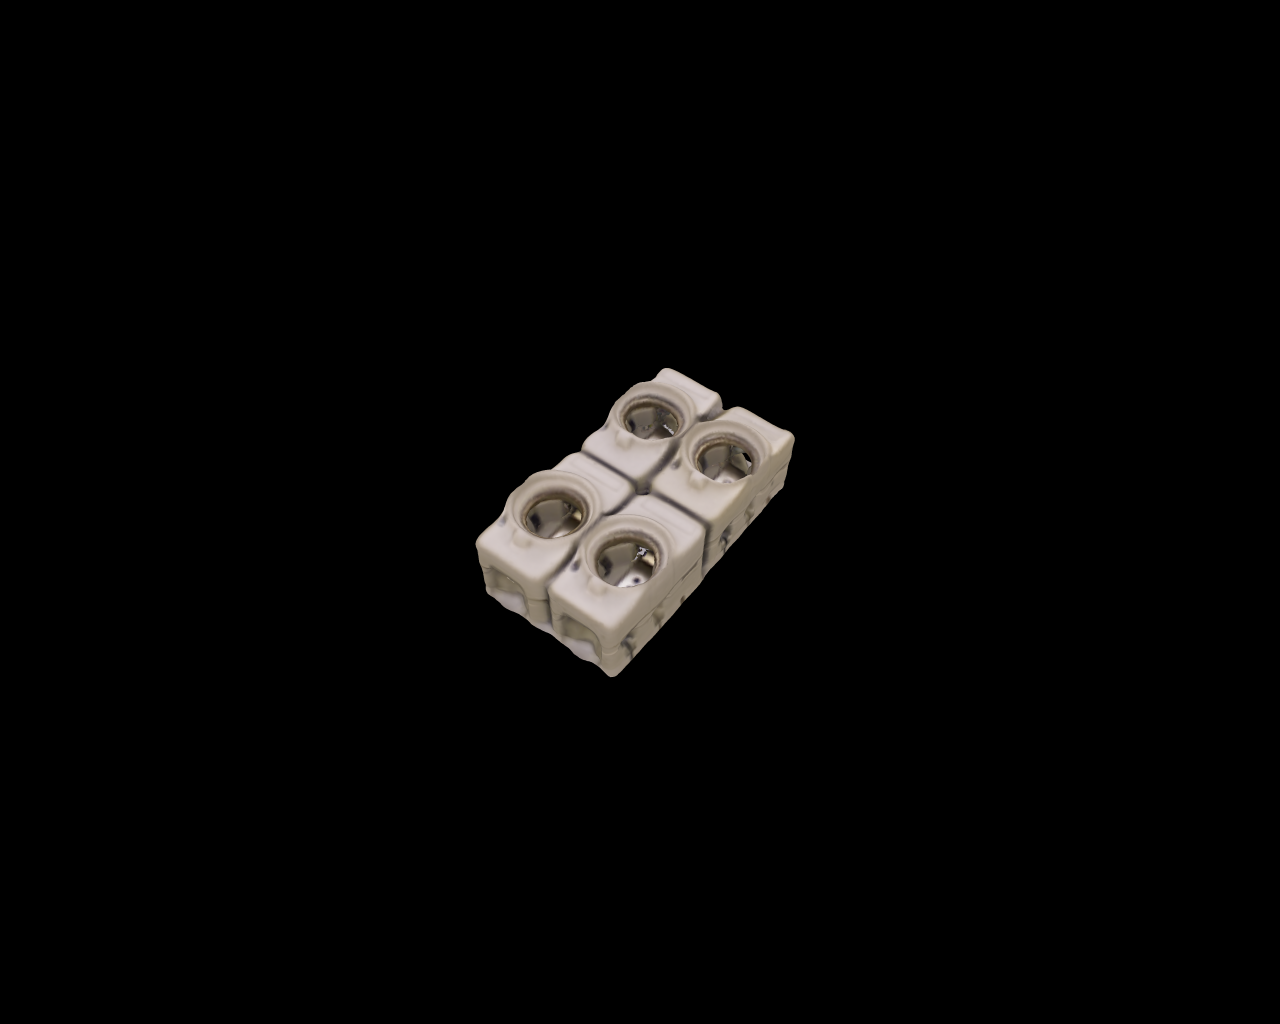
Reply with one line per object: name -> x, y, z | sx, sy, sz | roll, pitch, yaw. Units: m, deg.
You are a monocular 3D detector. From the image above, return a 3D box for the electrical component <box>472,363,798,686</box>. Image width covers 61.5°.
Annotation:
electrical component -> 0.001, -0.003, 0.650 | 0.105, 0.186, 0.060 | 32, -32, 22
